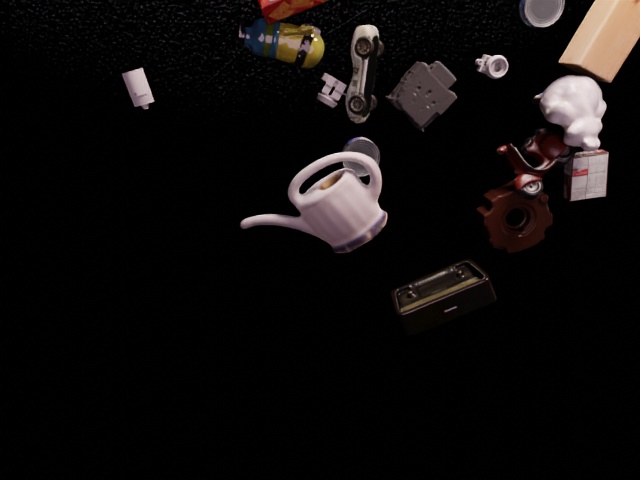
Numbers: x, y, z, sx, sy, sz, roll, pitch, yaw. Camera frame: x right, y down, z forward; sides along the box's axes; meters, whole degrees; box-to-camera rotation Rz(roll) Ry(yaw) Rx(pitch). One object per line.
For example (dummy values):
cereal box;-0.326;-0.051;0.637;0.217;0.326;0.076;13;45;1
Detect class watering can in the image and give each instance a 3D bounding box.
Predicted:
watering can;0.004;-0.059;1.179;0.344;0.106;0.222;-32;112;22

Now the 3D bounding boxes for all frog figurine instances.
frog figurine;0.549;-0.270;1.103;0.137;0.163;0.120;1;148;-19
